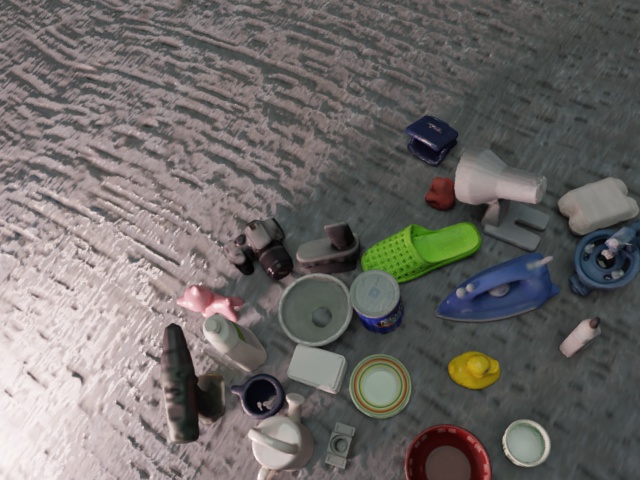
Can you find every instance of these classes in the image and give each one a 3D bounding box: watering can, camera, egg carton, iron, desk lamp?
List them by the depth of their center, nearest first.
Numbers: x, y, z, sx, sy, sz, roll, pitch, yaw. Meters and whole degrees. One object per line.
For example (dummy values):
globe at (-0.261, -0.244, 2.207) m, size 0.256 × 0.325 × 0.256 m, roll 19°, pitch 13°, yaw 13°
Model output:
watering can at (-0.080, 0.388, 1.120) m, size 0.100 × 0.194 × 0.173 m, roll -2°, pitch 66°, yaw 11°
iron at (0.360, 0.097, 1.185) m, size 0.258 × 0.142 × 0.118 m, roll -20°, pitch 64°, yaw 3°
desk lamp at (0.393, -0.093, 1.222) m, size 0.202 × 0.214 × 0.118 m, roll 24°, pitch 74°, yaw 20°
egg carton at (0.604, -0.073, 1.249) m, size 0.150 × 0.069 × 0.107 m, roll -20°, pitch 64°, yaw 3°
camera at (-0.136, 0.031, 1.340) m, size 0.143 × 0.101 × 0.136 m, roll -34°, pitch 64°, yaw -4°

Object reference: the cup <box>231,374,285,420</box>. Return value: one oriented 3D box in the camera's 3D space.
cup at (-0.124, 0.334, 1.209) m, size 0.117 × 0.095 × 0.092 m, roll 9°, pitch 69°, yaw 15°

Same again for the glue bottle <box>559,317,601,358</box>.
glue bottle at (0.511, 0.178, 1.101) m, size 0.078 × 0.173 × 0.037 m, roll -38°, pitch 64°, yaw -6°

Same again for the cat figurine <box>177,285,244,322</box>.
cat figurine at (-0.253, 0.138, 1.309) m, size 0.127 × 0.118 × 0.067 m, roll 6°, pitch 68°, yaw 14°

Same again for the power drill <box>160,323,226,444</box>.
power drill at (-0.268, 0.306, 1.188) m, size 0.075 × 0.209 × 0.229 m, roll -12°, pitch 65°, yaw 7°

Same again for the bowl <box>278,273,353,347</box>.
bowl at (-0.004, 0.162, 1.270) m, size 0.167 × 0.075 × 0.167 m, roll -4°, pitch 66°, yaw 10°

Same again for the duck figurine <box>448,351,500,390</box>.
duck figurine at (0.312, 0.257, 1.156) m, size 0.104 × 0.086 × 0.077 m, roll -1°, pitch 67°, yaw 11°

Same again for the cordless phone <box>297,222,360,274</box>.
cordless phone at (0.012, 0.005, 1.274) m, size 0.147 × 0.185 × 0.094 m, roll -15°, pitch 64°, yaw 5°

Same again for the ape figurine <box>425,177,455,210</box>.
ape figurine at (0.278, -0.114, 1.322) m, size 0.078 × 0.092 × 0.076 m, roll -22°, pitch 64°, yaw 2°

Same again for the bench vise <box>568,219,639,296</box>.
bench vise at (0.590, 0.003, 1.135) m, size 0.121 × 0.220 × 0.207 m, roll 32°, pitch 77°, yaw 23°

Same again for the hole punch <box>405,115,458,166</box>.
hole punch at (0.269, -0.254, 1.385) m, size 0.108 × 0.091 × 0.101 m, roll 36°, pitch 78°, yaw 23°
